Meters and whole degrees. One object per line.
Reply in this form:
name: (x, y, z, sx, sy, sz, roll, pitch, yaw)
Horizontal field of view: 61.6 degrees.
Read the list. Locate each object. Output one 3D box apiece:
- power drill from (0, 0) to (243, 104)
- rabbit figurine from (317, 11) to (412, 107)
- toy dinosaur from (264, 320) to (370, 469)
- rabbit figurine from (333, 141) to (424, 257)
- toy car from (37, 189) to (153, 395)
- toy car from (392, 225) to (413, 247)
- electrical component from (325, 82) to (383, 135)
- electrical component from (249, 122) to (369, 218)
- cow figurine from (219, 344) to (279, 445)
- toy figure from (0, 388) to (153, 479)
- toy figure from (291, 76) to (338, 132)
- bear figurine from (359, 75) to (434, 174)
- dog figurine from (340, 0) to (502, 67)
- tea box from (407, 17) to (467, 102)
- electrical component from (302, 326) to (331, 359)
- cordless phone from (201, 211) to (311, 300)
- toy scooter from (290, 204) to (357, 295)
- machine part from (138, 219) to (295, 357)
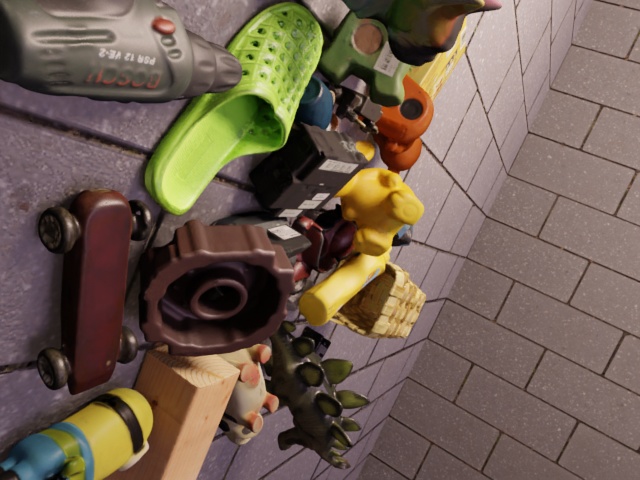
power drill: (-0.126, -0.198, 0.384, 0.232, 0.086, 0.207, -28, 147, -50)
rabbit figurine: (0.073, -0.265, 0.727, 0.170, 0.121, 0.159, -43, 149, -79)
toy dinosaur: (-0.030, 0.245, 0.918, 0.470, 0.199, 0.105, 63, 39, -25)
rabbit figurine: (0.058, -0.084, 0.821, 0.122, 0.173, 0.162, -48, -153, 40)
toy car: (-0.210, 0.049, 0.493, 0.089, 0.053, 0.202, -19, 128, -53)
toy car: (0.127, -0.055, 1.071, 0.161, 0.109, 0.103, 53, 42, -53)
electrical component: (0.050, -0.185, 0.764, 0.102, 0.078, 0.045, 2, 115, -66)
electrical component: (-0.021, -0.083, 0.693, 0.134, 0.058, 0.115, -40, 157, 28)
cow figurine: (-0.132, 0.233, 0.812, 0.085, 0.127, 0.194, -40, 134, -45)
toy figure: (-0.251, 0.219, 0.560, 0.180, 0.082, 0.089, -8, 124, -61)
toy figure: (-0.003, -0.156, 0.709, 0.154, 0.064, 0.058, 62, 21, -69)
bear figurine: (0.122, -0.190, 0.907, 0.120, 0.132, 0.196, -55, 175, -9)
dog figurine: (0.077, -0.284, 0.532, 0.108, 0.219, 0.191, -32, 144, -57)
tea box: (0.187, -0.310, 0.939, 0.169, 0.068, 0.098, -55, 156, -15)
electrical component: (-0.016, 0.233, 1.133, 0.075, 0.048, 0.119, -56, 155, -15)
cordless phone: (-0.106, 0.056, 0.720, 0.146, 0.089, 0.184, -18, 142, -60)
toy scooter: (-0.002, -0.003, 0.868, 0.184, 0.075, 0.135, -39, 147, -36)
machine part: (-0.115, 0.057, 0.597, 0.179, 0.056, 0.179, -12, 133, -13)
